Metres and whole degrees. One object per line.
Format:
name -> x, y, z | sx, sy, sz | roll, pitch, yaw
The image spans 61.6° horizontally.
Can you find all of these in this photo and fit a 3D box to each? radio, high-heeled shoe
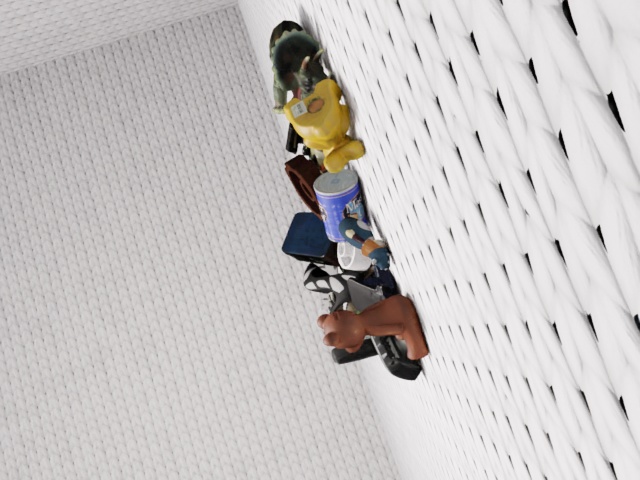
radio -> -0.003, -0.004, 1.453 | 0.073, 0.131, 0.230 | 30, 165, -32
high-heeled shoe -> 0.033, 0.087, 1.399 | 0.145, 0.086, 0.249 | -58, 33, 19

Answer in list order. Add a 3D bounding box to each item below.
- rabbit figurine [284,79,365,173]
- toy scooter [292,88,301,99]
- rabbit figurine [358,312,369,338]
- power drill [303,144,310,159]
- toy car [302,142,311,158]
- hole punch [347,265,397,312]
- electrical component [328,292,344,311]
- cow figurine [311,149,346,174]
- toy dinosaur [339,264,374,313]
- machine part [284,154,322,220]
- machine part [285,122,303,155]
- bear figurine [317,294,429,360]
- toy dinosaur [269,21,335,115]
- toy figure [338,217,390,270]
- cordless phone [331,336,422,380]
rabbit figurine -> 0.029, -0.211, 1.082 | 0.162, 0.122, 0.173 | 58, -177, 35
toy scooter -> -0.049, -0.391, 1.429 | 0.184, 0.075, 0.135 | 106, 147, -79
rabbit figurine -> 0.131, 0.264, 1.610 | 0.170, 0.159, 0.121 | -84, -29, -59
power drill -> -0.017, -0.251, 1.623 | 0.232, 0.086, 0.207 | -112, 1, -64
toy car -> -0.012, -0.273, 1.420 | 0.201, 0.074, 0.056 | 78, -149, -65
hole punch -> 0.138, 0.119, 1.223 | 0.116, 0.092, 0.142 | 27, 142, 40
electrical component -> 0.040, 0.163, 1.500 | 0.102, 0.045, 0.078 | -100, 7, -47
cow figurine -> 0.012, -0.225, 1.312 | 0.195, 0.085, 0.127 | 83, 163, -80
toy dinosaur -> 0.108, 0.130, 1.512 | 0.471, 0.105, 0.198 | 104, 156, -67
machine part -> -0.019, -0.132, 1.346 | 0.179, 0.056, 0.179 | 52, 172, 11
machine part -> -0.068, -0.277, 1.446 | 0.139, 0.039, 0.084 | -65, -23, -70
bear figurine -> 0.102, 0.187, 1.078 | 0.120, 0.196, 0.131 | -125, 16, -67
toy dinosaur -> -0.065, -0.428, 1.231 | 0.192, 0.131, 0.405 | 93, 166, -46
toy figure -> 0.100, 0.006, 1.153 | 0.155, 0.064, 0.057 | 42, 138, 36
cordless phone -> 0.125, 0.267, 1.230 | 0.147, 0.184, 0.088 | -112, 10, -52
